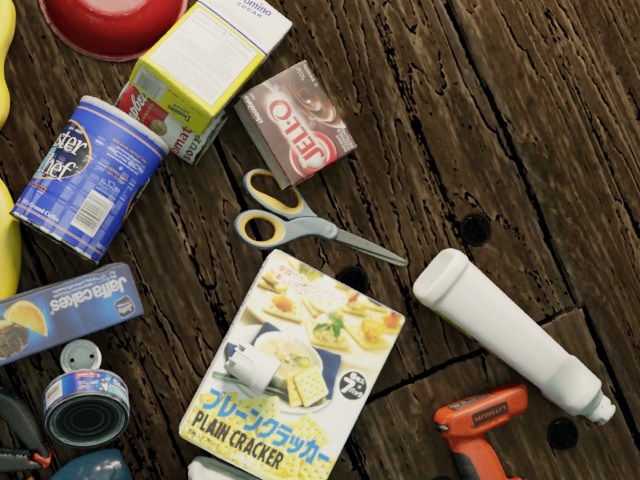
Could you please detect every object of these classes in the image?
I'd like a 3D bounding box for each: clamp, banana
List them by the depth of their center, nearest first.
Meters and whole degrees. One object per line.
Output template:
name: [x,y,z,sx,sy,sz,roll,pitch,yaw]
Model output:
clamp: [-0.369,0.181,1.064,0.210,0.036,0.164,36,92,-10]
banana: [-0.338,0.022,1.084,0.069,0.037,0.198,12,83,-10]

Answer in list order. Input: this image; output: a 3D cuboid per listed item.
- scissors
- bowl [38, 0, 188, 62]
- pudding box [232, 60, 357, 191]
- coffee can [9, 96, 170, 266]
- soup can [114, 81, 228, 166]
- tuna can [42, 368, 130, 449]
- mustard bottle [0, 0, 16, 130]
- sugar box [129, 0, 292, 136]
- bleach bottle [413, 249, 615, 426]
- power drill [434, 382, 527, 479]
scissors: [-0.008,0.001,1.152,0.201,0.016,0.096,37,70,-6]
bowl: [-0.217,-0.272,1.122,0.162,0.055,0.162,1,85,-10]
pudding box: [-0.028,-0.122,1.143,0.090,0.039,0.113,-32,91,-24]
coffee can: [-0.231,-0.059,1.077,0.102,0.103,0.140,31,81,-6]
soup can: [-0.155,-0.132,1.114,0.102,0.068,0.068,34,80,-5]
tuna can: [-0.233,0.170,1.067,0.086,0.034,0.086,-8,131,-10]
mustard bottle: [-0.364,-0.155,1.084,0.096,0.058,0.191,3,85,-9]
sugar box: [-0.110,-0.195,1.102,0.093,0.048,0.176,39,48,-5]
bleach bottle: [0.216,0.112,1.143,0.251,0.102,0.068,39,91,-4]
power drill: [0.215,0.253,1.154,0.184,0.057,0.187,-19,89,-11]
